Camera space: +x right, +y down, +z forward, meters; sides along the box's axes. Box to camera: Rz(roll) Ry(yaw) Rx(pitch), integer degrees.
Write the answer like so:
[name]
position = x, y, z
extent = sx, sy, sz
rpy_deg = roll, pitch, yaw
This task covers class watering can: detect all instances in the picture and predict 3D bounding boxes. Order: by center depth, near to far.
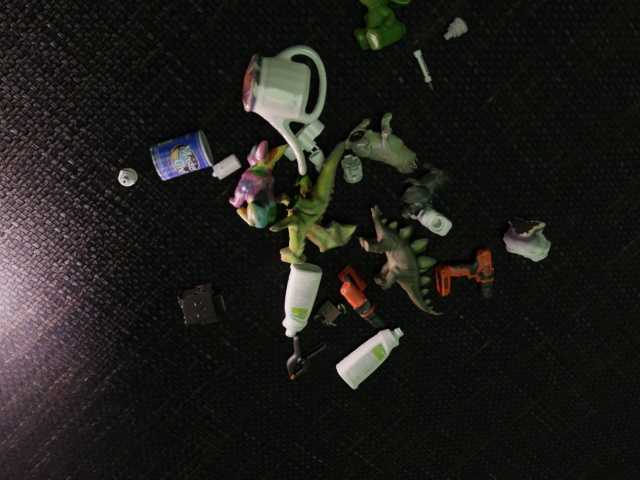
[watering can]
position = -0.100, -0.361, 1.386
extent = 0.224, 0.104, 0.348
rpy_deg = 9, 89, -12

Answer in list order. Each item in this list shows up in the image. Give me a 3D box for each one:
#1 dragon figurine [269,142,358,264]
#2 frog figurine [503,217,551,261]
[dragon figurine]
position = 0.005, -0.076, 1.519
extent = 0.240, 0.125, 0.406
rpy_deg = 37, 111, -27
[frog figurine]
position = 0.667, 0.019, 1.654
extent = 0.137, 0.125, 0.156
rpy_deg = -5, 126, 29
